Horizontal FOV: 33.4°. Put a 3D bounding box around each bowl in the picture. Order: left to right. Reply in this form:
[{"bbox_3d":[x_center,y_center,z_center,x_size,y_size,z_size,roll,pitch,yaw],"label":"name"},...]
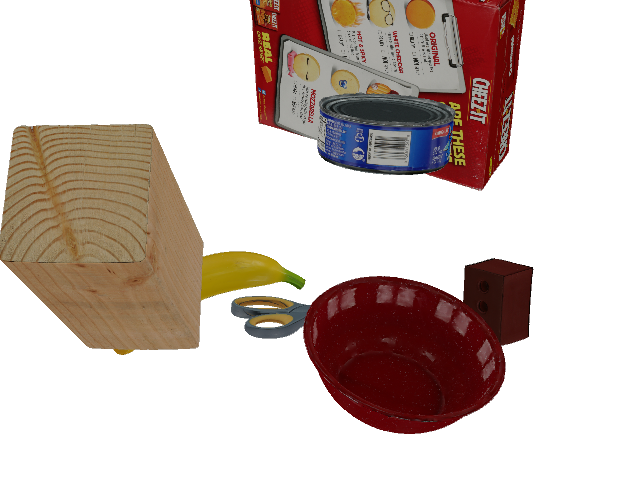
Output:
[{"bbox_3d":[0.062,0.100,0.846,0.162,0.055,0.162,8,37,-6],"label":"bowl"}]

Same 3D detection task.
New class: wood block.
[{"bbox_3d":[-0.141,0.006,0.733,0.090,0.091,0.206,0,-20,3],"label":"wood block"}]

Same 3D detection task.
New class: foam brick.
[{"bbox_3d":[0.183,0.063,1.106,0.051,0.078,0.053,-14,20,-42],"label":"foam brick"}]

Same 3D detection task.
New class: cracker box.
[{"bbox_3d":[0.050,-0.150,0.863,0.214,0.164,0.072,18,44,22],"label":"cracker box"}]

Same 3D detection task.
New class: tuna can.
[{"bbox_3d":[0.041,-0.068,0.672,0.086,0.034,0.086,3,19,-1],"label":"tuna can"}]

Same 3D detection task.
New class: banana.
[{"bbox_3d":[-0.116,0.052,0.976,0.198,0.069,0.037,-20,26,14],"label":"banana"}]

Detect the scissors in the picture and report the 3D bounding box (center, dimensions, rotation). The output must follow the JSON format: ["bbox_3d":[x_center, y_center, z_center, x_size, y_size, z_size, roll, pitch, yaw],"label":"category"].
[{"bbox_3d":[-0.001,0.087,1.190,0.201,0.016,0.096,4,22,0],"label":"scissors"}]
